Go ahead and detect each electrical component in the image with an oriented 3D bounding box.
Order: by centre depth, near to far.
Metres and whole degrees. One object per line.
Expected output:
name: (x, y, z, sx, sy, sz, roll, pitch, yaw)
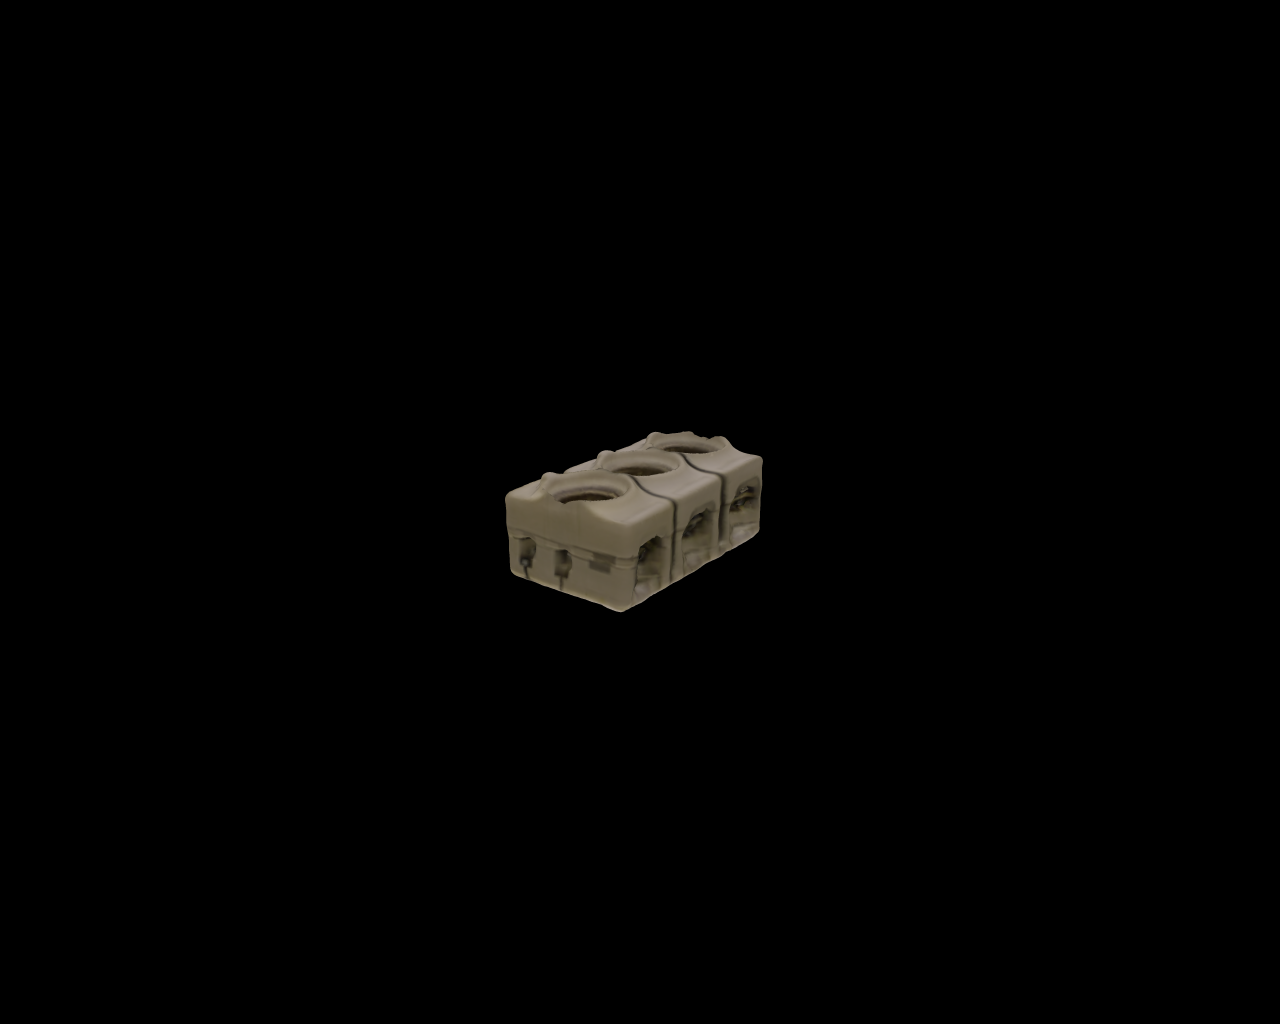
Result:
electrical component: (0.001, -0.003, 0.650, 0.089, 0.061, 0.150, 14, 24, 33)
